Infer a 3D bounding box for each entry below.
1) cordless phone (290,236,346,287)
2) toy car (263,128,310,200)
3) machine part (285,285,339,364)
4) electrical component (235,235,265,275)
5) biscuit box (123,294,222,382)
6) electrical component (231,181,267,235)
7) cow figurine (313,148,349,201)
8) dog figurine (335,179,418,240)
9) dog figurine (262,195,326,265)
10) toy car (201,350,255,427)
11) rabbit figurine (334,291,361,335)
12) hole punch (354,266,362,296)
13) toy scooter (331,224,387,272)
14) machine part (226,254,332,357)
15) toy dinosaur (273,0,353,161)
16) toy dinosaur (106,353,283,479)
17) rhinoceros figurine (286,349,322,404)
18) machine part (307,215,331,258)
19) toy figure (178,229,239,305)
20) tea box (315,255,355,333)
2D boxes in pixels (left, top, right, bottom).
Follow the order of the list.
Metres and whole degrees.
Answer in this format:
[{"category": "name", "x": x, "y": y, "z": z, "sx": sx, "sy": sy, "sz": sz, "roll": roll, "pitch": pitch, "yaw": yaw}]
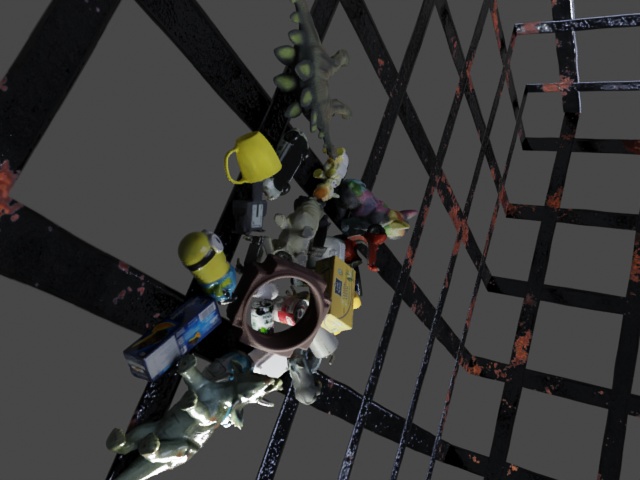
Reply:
[{"category": "cordless phone", "x": -0.017, "y": 0.059, "z": 1.433, "sx": 0.184, "sy": 0.089, "sz": 0.146, "roll": 5, "pitch": 94, "yaw": -54}, {"category": "toy car", "x": -0.085, "y": -0.184, "z": 1.291, "sx": 0.073, "sy": 0.056, "sz": 0.202, "roll": 55, "pitch": 50, "yaw": -40}, {"category": "machine part", "x": -0.021, "y": 0.223, "z": 1.416, "sx": 0.079, "sy": 0.079, "sz": 0.243, "roll": -47, "pitch": 112, "yaw": -43}, {"category": "electrical component", "x": -0.160, "y": 0.033, "z": 1.234, "sx": 0.078, "sy": 0.045, "sz": 0.102, "roll": 75, "pitch": 30, "yaw": -83}, {"category": "biscuit box", "x": -0.282, "y": 0.185, "z": 1.051, "sx": 0.203, "sy": 0.063, "sz": 0.059, "roll": -42, "pitch": 130, "yaw": -46}, {"category": "electrical component", "x": -0.157, "y": -0.073, "z": 1.204, "sx": 0.075, "sy": 0.048, "sz": 0.119, "roll": -16, "pitch": 110, "yaw": -56}, {"category": "cow figurine", "x": 0.030, "y": -0.167, "z": 1.470, "sx": 0.098, "sy": 0.068, "sz": 0.167, "roll": 50, "pitch": 56, "yaw": -58}, {"category": "dog figurine", "x": 0.168, "y": -0.087, "z": 1.564, "sx": 0.108, "sy": 0.219, "sz": 0.191, "roll": -54, "pitch": 140, "yaw": -42}, {"category": "dog figurine", "x": -0.055, "y": -0.015, "z": 1.352, "sx": 0.172, "sy": 0.121, "sz": 0.190, "roll": -57, "pitch": 177, "yaw": 24}, {"category": "toy car", "x": -0.215, "y": 0.317, "z": 1.170, "sx": 0.103, "sy": 0.109, "sz": 0.161, "roll": 20, "pitch": 91, "yaw": -34}, {"category": "rabbit figurine", "x": 0.038, "y": 0.221, "z": 1.533, "sx": 0.162, "sy": 0.122, "sz": 0.173, "roll": -57, "pitch": 160, "yaw": -30}, {"category": "hole punch", "x": 0.076, "y": 0.104, "z": 1.604, "sx": 0.116, "sy": 0.092, "sz": 0.142, "roll": -88, "pitch": 166, "yaw": -62}, {"category": "toy scooter", "x": 0.108, "y": 0.038, "z": 1.513, "sx": 0.075, "sy": 0.184, "sz": 0.135, "roll": 40, "pitch": 36, "yaw": -59}, {"category": "machine part", "x": -0.090, "y": 0.148, "z": 1.203, "sx": 0.201, "sy": 0.087, "sz": 0.201, "roll": 25, "pitch": 98, "yaw": -25}, {"category": "toy dinosaur", "x": -0.020, "y": -0.412, "z": 1.299, "sx": 0.198, "sy": 0.105, "sz": 0.470, "roll": -37, "pitch": 123, "yaw": -44}, {"category": "toy dinosaur", "x": -0.257, "y": 0.358, "z": 1.024, "sx": 0.405, "sy": 0.131, "sz": 0.192, "roll": -41, "pitch": 135, "yaw": -3}, {"category": "rhinoceros figurine", "x": -0.059, "y": 0.335, "z": 1.409, "sx": 0.112, "sy": 0.073, "sz": 0.190, "roll": -20, "pitch": 93, "yaw": -72}, {"category": "machine part", "x": -0.003, "y": -0.004, "z": 1.383, "sx": 0.084, "sy": 0.039, "sz": 0.139, "roll": -52, "pitch": -164, "yaw": 29}, {"category": "toy figure", "x": -0.225, "y": 0.061, "z": 1.099, "sx": 0.089, "sy": 0.082, "sz": 0.179, "roll": -47, "pitch": 138, "yaw": -36}, {"category": "tea box", "x": 0.035, "y": 0.137, "z": 1.363, "sx": 0.098, "sy": 0.068, "sz": 0.170, "roll": 38, "pitch": 46, "yaw": -41}]
